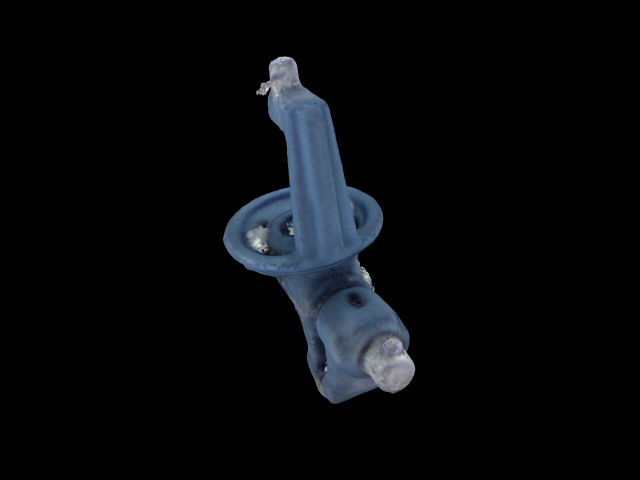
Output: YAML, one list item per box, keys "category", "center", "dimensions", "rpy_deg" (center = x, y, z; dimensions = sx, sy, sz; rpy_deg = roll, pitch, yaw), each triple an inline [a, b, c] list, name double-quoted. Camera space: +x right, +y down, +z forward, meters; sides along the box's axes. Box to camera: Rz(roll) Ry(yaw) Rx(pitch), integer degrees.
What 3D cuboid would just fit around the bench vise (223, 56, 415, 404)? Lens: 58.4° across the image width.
- category: "bench vise"
  center: [0.012, -0.005, 0.406]
  dimensions: [0.122, 0.220, 0.206]
  rpy_deg: [-35, 56, -28]
